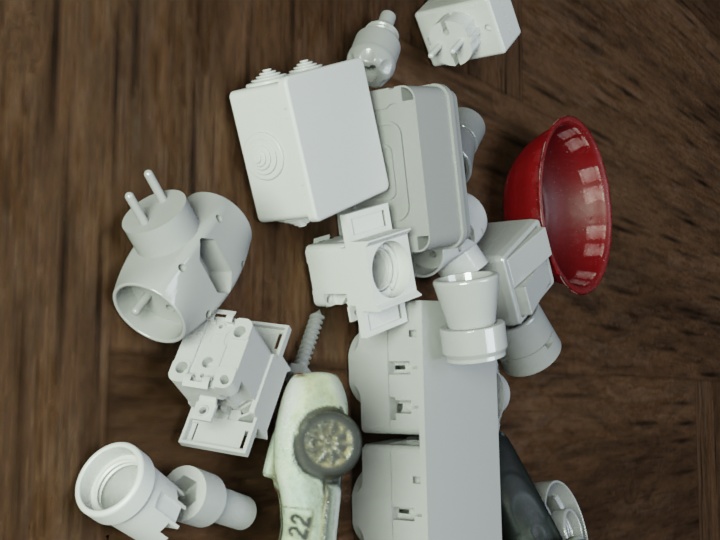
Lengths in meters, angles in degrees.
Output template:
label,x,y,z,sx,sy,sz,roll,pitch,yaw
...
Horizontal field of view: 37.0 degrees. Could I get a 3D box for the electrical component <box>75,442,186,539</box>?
label,x,y,z,sx,sy,sz,roll,pitch,yaw
electrical component,-0.115,0.115,0.547,0.046,0.040,0.040,54,45,-46

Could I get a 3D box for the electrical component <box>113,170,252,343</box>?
label,x,y,z,sx,sy,sz,roll,pitch,yaw
electrical component,-0.101,-0.016,0.574,0.077,0.043,0.079,-60,138,-40

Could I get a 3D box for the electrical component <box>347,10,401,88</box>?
label,x,y,z,sx,sy,sz,roll,pitch,yaw
electrical component,0.013,-0.161,0.768,0.035,0.035,0.061,51,45,-40

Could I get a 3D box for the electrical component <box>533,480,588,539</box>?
label,x,y,z,sx,sy,sz,roll,pitch,yaw
electrical component,0.157,0.233,0.934,0.099,0.064,0.099,38,42,-45

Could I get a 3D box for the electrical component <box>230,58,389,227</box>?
label,x,y,z,sx,sy,sz,roll,pitch,yaw
electrical component,-0.032,-0.081,0.681,0.100,0.048,0.099,-29,111,-53

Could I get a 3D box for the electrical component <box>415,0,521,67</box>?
label,x,y,z,sx,sy,sz,roll,pitch,yaw
electrical component,0.077,-0.184,0.837,0.076,0.066,0.047,-53,129,-44

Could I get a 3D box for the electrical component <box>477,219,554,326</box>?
label,x,y,z,sx,sy,sz,roll,pitch,yaw
electrical component,0.122,-0.001,0.889,0.096,0.061,0.061,-41,120,-50

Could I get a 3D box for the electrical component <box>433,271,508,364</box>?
label,x,y,z,sx,sy,sz,roll,pitch,yaw
electrical component,0.074,0.031,0.718,0.045,0.045,0.055,-17,101,-55

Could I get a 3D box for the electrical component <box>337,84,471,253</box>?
label,x,y,z,sx,sy,sz,roll,pitch,yaw
electrical component,0.028,-0.068,0.742,0.057,0.078,0.113,-11,96,-53

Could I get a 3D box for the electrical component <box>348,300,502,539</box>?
label,x,y,z,sx,sy,sz,roll,pitch,yaw
electrical component,0.048,0.116,0.767,0.105,0.060,0.186,4,83,-56

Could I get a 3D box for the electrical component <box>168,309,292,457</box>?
label,x,y,z,sx,sy,sz,roll,pitch,yaw
electrical component,-0.073,0.058,0.598,0.063,0.042,0.081,68,34,-54

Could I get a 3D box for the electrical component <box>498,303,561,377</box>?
label,x,y,z,sx,sy,sz,roll,pitch,yaw
electrical component,0.136,0.055,0.911,0.047,0.055,0.055,60,42,-27

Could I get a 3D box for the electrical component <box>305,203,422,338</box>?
label,x,y,z,sx,sy,sz,roll,pitch,yaw
electrical component,0.000,0.000,0.704,0.042,0.064,0.081,-18,103,-46

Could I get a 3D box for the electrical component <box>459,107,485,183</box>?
label,x,y,z,sx,sy,sz,roll,pitch,yaw
electrical component,0.075,-0.099,0.849,0.044,0.044,0.065,64,35,-29

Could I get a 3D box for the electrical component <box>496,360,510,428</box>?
label,x,y,z,sx,sy,sz,roll,pitch,yaw
electrical component,0.094,0.098,0.850,0.079,0.044,0.077,4,84,-56

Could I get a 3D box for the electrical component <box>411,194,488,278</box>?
label,x,y,z,sx,sy,sz,roll,pitch,yaw
electrical component,0.071,-0.013,0.817,0.079,0.043,0.077,56,38,-1
